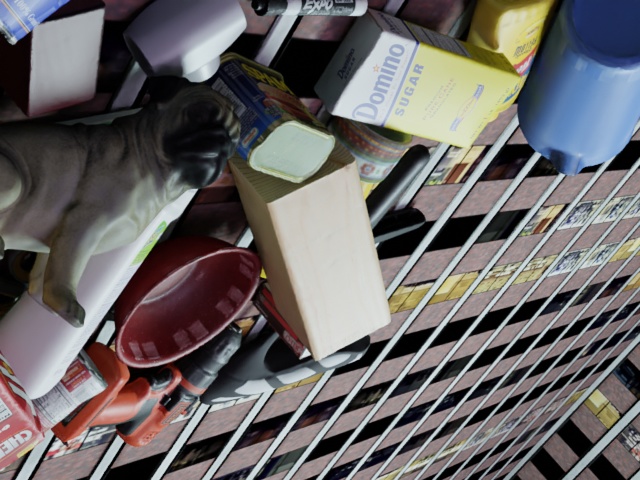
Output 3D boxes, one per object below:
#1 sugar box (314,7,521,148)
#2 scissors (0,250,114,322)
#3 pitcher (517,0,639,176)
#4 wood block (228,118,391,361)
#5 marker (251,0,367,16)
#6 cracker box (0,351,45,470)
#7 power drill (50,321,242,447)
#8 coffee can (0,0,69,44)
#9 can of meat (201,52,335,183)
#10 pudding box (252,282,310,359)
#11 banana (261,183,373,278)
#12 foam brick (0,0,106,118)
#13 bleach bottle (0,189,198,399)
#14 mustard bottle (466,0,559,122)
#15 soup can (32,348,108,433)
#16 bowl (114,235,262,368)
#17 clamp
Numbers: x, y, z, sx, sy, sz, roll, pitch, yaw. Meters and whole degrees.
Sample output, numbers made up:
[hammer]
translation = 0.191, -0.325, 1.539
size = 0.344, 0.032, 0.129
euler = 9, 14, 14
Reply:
[sugar box]
translation = 0.091, -0.143, 0.972
size = 0.175, 0.048, 0.093
euler = 7, 130, -39
[scissors]
translation = -0.218, 0.038, 0.919
size = 0.096, 0.016, 0.201
euler = -50, 154, 19
[pitcher]
translation = 0.285, -0.185, 1.100
size = 0.145, 0.149, 0.243
euler = -30, 165, -5
[wood block]
translation = -0.006, 0.001, 0.990
size = 0.090, 0.091, 0.206
euler = -27, 133, -12
[marker]
translation = -0.008, -0.187, 0.846
size = 0.120, 0.020, 0.020
euler = -13, 143, -45
[cracker box]
translation = -0.266, 0.048, 0.691
size = 0.072, 0.164, 0.214
euler = -32, 154, -15
[power drill]
translation = -0.181, 0.147, 1.100
size = 0.184, 0.057, 0.187
euler = -47, 155, 14
[coffee can]
translation = -0.139, -0.186, 0.560
size = 0.140, 0.103, 0.102
euler = -39, 155, -5
[can of meat]
translation = -0.045, -0.097, 0.864
size = 0.057, 0.084, 0.102
euler = -49, 154, 16
[pudding box]
translation = -0.006, 0.078, 1.200
size = 0.113, 0.090, 0.039
euler = -16, 145, -43
[banana]
translation = -0.001, -0.021, 1.107
size = 0.198, 0.037, 0.069
euler = -43, 155, 4
[foam brick]
translation = -0.172, -0.126, 0.672
size = 0.051, 0.053, 0.078
euler = -23, 151, -34
[bleach bottle]
translation = -0.165, 0.006, 0.838
size = 0.251, 0.068, 0.102
euler = -51, -175, 6
[mustard bottle]
translation = 0.179, -0.184, 1.073
size = 0.096, 0.058, 0.192
euler = -33, 155, -29
[soup can]
translation = -0.254, 0.139, 0.972
size = 0.102, 0.068, 0.068
euler = -37, 155, -10
[bowl]
translation = -0.135, 0.047, 1.005
size = 0.162, 0.055, 0.162
euler = -32, 154, -18
[clamp]
translation = 0.045, -0.006, 1.199
size = 0.210, 0.036, 0.164
euler = -39, 157, -7
